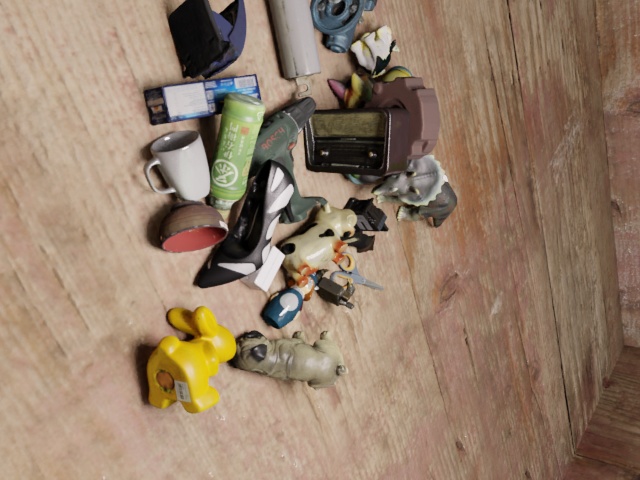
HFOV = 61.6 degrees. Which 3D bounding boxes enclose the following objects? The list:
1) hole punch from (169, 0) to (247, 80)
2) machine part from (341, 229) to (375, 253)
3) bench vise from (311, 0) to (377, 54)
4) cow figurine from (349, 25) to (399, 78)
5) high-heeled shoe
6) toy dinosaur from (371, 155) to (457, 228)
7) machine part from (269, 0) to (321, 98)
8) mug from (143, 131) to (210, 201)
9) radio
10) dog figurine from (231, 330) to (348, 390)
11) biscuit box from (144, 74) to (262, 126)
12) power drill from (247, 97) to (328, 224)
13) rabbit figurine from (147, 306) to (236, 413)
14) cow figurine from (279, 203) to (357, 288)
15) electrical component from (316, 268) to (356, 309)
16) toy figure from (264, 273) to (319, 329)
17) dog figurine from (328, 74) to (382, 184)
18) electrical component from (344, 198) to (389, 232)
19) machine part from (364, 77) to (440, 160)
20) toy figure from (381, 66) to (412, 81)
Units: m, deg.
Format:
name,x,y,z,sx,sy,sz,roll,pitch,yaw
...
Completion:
name,x,y,z,sx,sy,sz,roll,pitch,yaw
hole punch,-0.176,-0.336,0.893,0.092,0.142,0.115,-23,99,-47
machine part,0.078,0.002,1.235,0.138,0.084,0.039,13,59,-55
bench vise,0.046,-0.514,1.096,0.223,0.129,0.240,-63,155,5
cow figurine,0.137,-0.433,1.230,0.098,0.068,0.167,61,38,-17
high-heeled shoe,-0.138,-0.028,0.952,0.249,0.086,0.145,-41,135,-18
toy dinosaur,0.265,-0.110,1.330,0.404,0.192,0.131,22,81,-44
machine part,-0.048,-0.405,1.053,0.079,0.079,0.243,-28,112,-42
mug,-0.231,-0.111,0.888,0.109,0.081,0.107,-42,132,-33
radio,0.069,-0.199,1.088,0.073,0.230,0.131,-12,107,-44
dog figurine,-0.059,0.235,1.042,0.190,0.172,0.121,16,72,-53
biscuit box,-0.194,-0.243,0.925,0.202,0.063,0.059,-24,110,-43
power drill,-0.056,-0.150,1.066,0.232,0.086,0.207,-40,125,-33
rabbit figurine,-0.216,0.193,0.930,0.173,0.122,0.162,-25,102,-57
cow figurine,-0.002,-0.003,1.121,0.195,0.127,0.085,-33,155,-22
electrical component,0.031,0.105,1.177,0.045,0.102,0.078,-56,154,-23
toy figure,-0.052,0.117,1.110,0.154,0.058,0.064,-48,116,-31
dog figurine,0.087,-0.257,1.194,0.191,0.109,0.219,-52,123,-27
electrical component,0.115,-0.047,1.264,0.048,0.075,0.119,-59,133,-26
machine part,0.160,-0.241,1.082,0.056,0.180,0.179,-12,103,-39
toy figure,0.181,-0.364,1.261,0.089,0.082,0.180,25,29,-9
